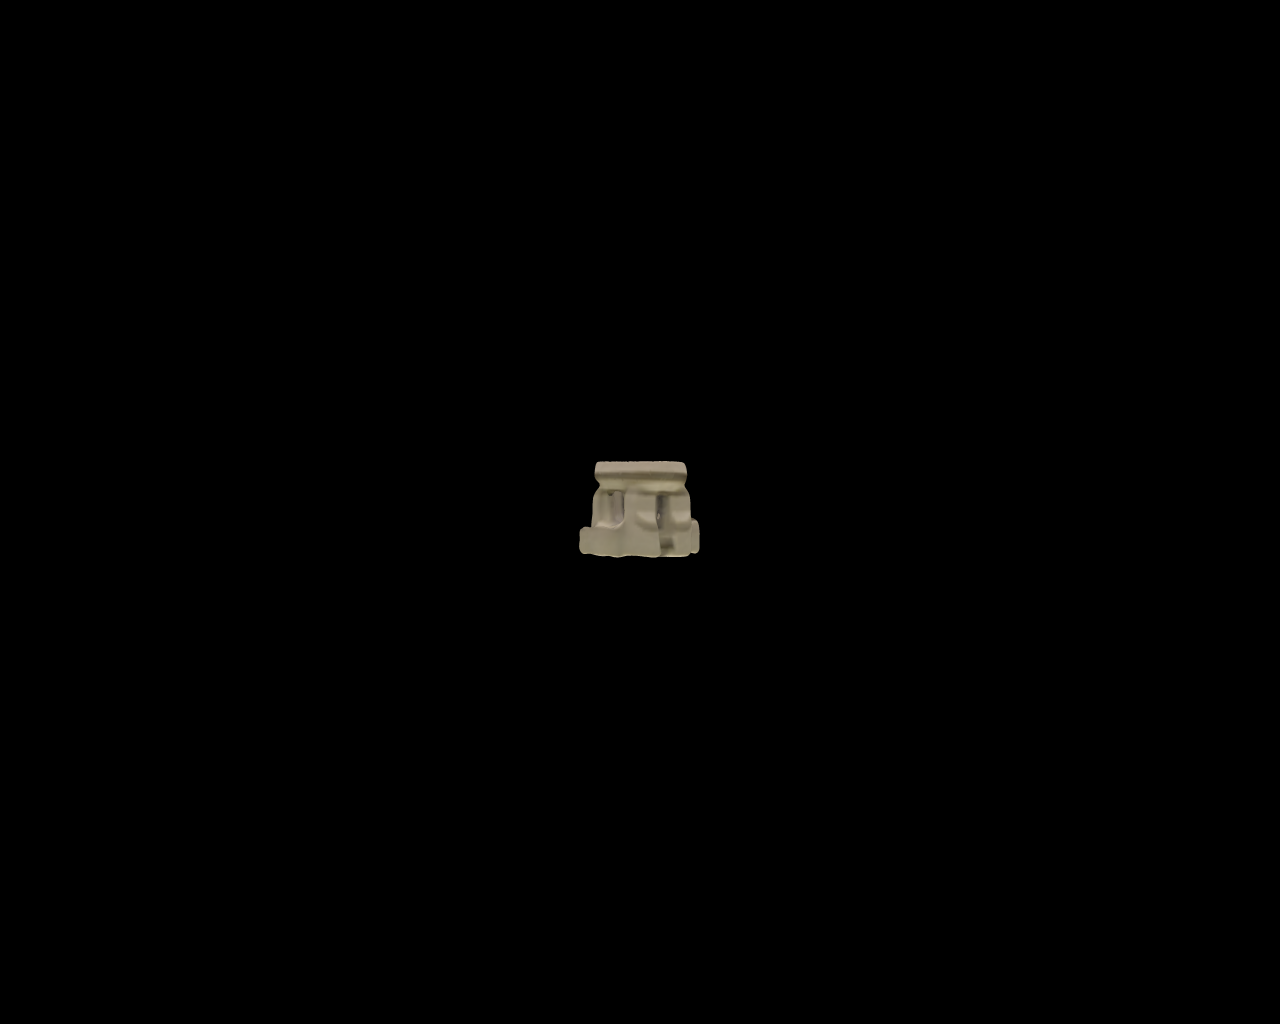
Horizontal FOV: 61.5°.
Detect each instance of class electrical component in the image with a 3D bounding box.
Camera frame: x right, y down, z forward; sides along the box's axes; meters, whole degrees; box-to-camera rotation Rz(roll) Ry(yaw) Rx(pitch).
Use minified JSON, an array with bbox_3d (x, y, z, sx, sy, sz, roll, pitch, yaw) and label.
[{"bbox_3d":[0.001,-0.003,0.650,0.078,0.057,0.058,0,0,-37],"label":"electrical component"}]
